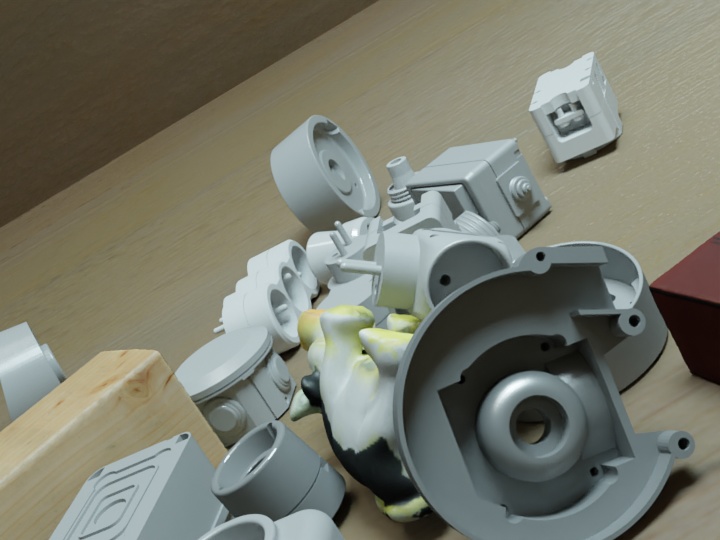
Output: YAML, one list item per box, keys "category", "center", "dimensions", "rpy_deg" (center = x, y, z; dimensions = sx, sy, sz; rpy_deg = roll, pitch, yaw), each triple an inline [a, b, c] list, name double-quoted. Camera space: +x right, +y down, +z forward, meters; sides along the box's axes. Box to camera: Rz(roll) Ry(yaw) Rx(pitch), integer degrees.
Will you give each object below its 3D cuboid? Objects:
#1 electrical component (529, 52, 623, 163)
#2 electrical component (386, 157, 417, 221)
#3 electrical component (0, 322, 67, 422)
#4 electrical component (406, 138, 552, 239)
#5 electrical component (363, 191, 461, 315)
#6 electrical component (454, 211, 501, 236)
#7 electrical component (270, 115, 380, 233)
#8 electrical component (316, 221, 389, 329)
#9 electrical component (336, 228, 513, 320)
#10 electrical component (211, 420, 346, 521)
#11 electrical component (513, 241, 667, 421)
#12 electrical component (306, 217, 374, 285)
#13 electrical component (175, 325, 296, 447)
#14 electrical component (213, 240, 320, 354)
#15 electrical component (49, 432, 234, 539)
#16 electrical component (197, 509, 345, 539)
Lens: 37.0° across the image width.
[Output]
- category: "electrical component"
  center: [0.172, -0.125, 0.847]
  dimensions: [0.050, 0.055, 0.089]
  rpy_deg: [-23, 19, 25]
- category: "electrical component"
  center: [0.042, -0.061, 0.872]
  dimensions: [0.048, 0.062, 0.048]
  rpy_deg: [-24, 19, 9]
- category: "electrical component"
  center: [-0.292, 0.098, 0.937]
  dimensions: [0.064, 0.099, 0.099]
  rpy_deg: [-29, 16, -16]
- category: "electrical component"
  center: [0.086, -0.052, 0.777]
  dimensions: [0.061, 0.061, 0.096]
  rpy_deg: [-39, 19, -24]
- category: "electrical component"
  center: [0.044, 0.009, 0.634]
  dimensions: [0.050, 0.089, 0.055]
  rpy_deg: [-26, 18, 15]
- category: "electrical component"
  center: [0.065, -0.006, 0.720]
  dimensions: [0.081, 0.043, 0.043]
  rpy_deg: [-39, 19, -25]
- category: "electrical component"
  center: [-0.037, -0.081, 0.993]
  dimensions: [0.060, 0.108, 0.108]
  rpy_deg: [-30, 16, 24]
- category: "electrical component"
  center: [0.000, 0.000, 0.757]
  dimensions: [0.052, 0.073, 0.138]
  rpy_deg: [-24, 19, 20]
- category: "electrical component"
  center: [0.028, 0.001, 0.524]
  dimensions: [0.079, 0.043, 0.077]
  rpy_deg: [6, 5, -7]
- category: "electrical component"
  center: [-0.043, 0.111, 0.554]
  dimensions: [0.055, 0.047, 0.055]
  rpy_deg: [-37, 19, 15]
- category: "electrical component"
  center: [0.106, 0.032, 0.553]
  dimensions: [0.099, 0.064, 0.099]
  rpy_deg: [-19, 31, 12]
- category: "electrical component"
  center: [-0.009, -0.016, 0.862]
  dimensions: [0.055, 0.045, 0.045]
  rpy_deg: [-17, 22, 37]
- category: "electrical component"
  center: [-0.086, 0.078, 0.724]
  dimensions: [0.080, 0.051, 0.080]
  rpy_deg: [-28, 18, 10]
- category: "electrical component"
  center: [-0.082, 0.030, 0.843]
  dimensions: [0.074, 0.052, 0.138]
  rpy_deg: [-26, 18, 17]
- category: "electrical component"
  center: [-0.118, 0.148, 0.572]
  dimensions: [0.078, 0.057, 0.113]
  rpy_deg: [-25, 19, 19]
- category: "electrical component"
  center: [-0.046, 0.145, 0.459]
  dimensions: [0.095, 0.059, 0.053]
  rpy_deg: [-26, 18, 15]
